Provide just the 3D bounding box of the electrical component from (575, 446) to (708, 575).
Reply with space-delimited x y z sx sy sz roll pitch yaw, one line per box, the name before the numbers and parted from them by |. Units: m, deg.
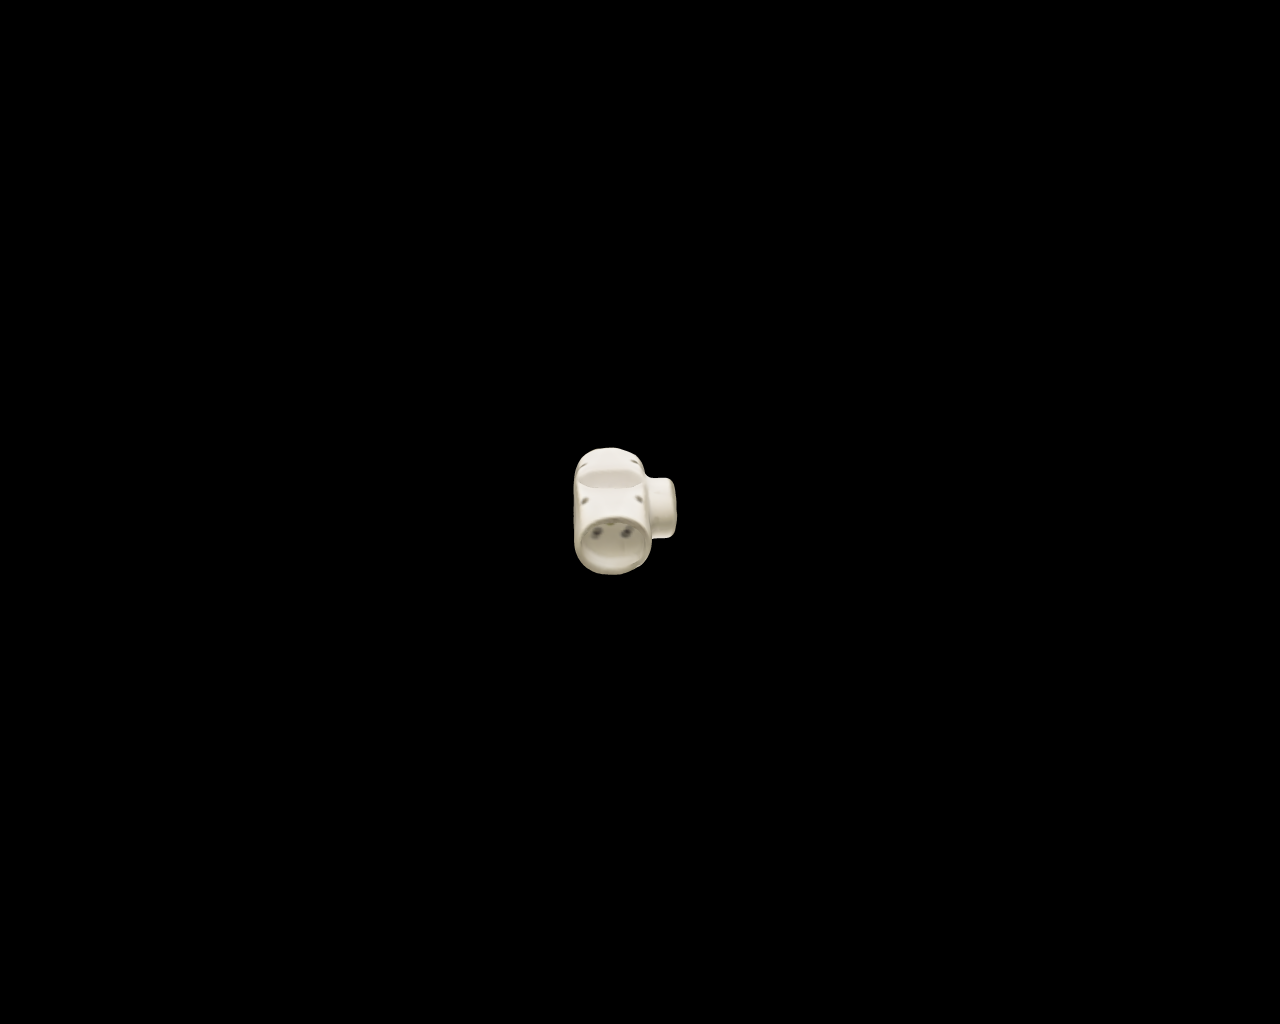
electrical component | 0.001 -0.003 0.650 0.079 0.043 0.077 -1 35 -2
